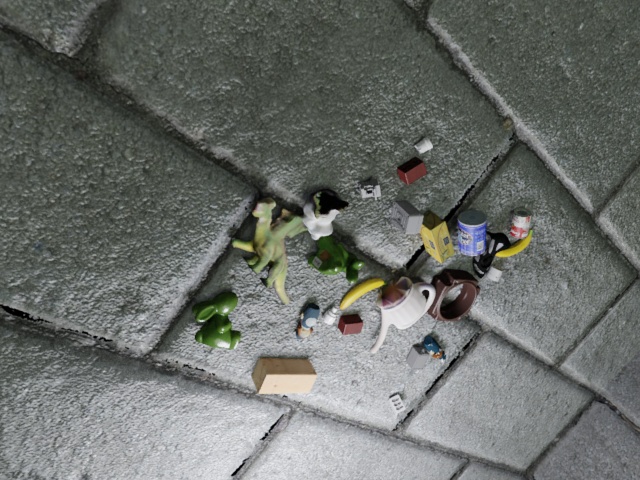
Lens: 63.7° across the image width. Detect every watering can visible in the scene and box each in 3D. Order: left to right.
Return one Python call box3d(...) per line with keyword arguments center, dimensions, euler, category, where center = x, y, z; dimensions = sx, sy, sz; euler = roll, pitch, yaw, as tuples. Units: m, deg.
box3d(center=(0.284, 0.272, 1.932), dimensions=(0.348, 0.106, 0.220), euler=(-42, 127, -1), category="watering can")

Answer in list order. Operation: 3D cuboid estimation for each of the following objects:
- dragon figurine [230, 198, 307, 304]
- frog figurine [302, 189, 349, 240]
box3d(center=(-0.119, 0.019, 1.592), dimensions=(0.244, 0.124, 0.402), euler=(-44, 137, -9), category="dragon figurine")
box3d(center=(0.005, -0.081, 1.602), dimensions=(0.139, 0.123, 0.156), euler=(-42, 170, -28), category="frog figurine")
